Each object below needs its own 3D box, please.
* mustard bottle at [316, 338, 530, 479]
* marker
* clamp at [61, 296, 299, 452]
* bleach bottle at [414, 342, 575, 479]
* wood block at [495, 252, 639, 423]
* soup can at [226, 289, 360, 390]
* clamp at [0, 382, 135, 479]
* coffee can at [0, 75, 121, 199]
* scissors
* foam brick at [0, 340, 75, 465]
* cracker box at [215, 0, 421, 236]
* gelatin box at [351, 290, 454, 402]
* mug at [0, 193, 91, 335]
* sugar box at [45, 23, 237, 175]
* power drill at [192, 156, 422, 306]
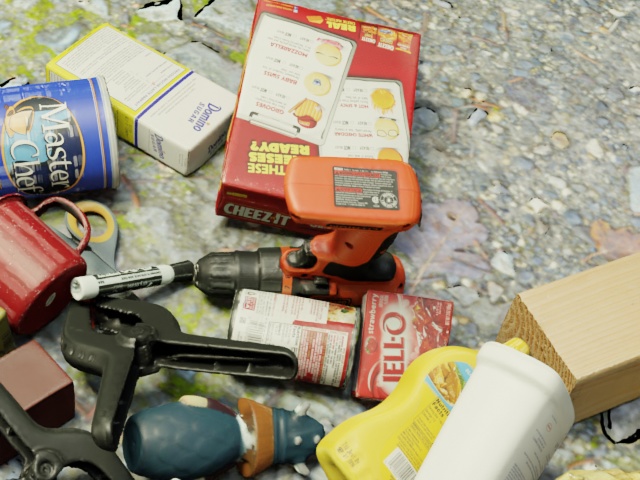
[{"bbox_3d":[0.094,0.138,0.820,0.191,0.058,0.096,-37,97,-24],"label":"mustard bottle"},{"bbox_3d":[-0.152,0.033,0.895,0.120,0.020,0.020,-9,49,-44],"label":"marker"},{"bbox_3d":[-0.127,0.084,0.818,0.164,0.036,0.210,-13,25,-28],"label":"clamp"},{"bbox_3d":[0.084,0.199,0.732,0.068,0.102,0.250,24,70,34],"label":"bleach bottle"},{"bbox_3d":[0.262,0.075,0.901,0.205,0.090,0.091,-17,55,-21],"label":"wood block"},{"bbox_3d":[-0.023,0.080,0.869,0.102,0.068,0.068,9,50,0],"label":"soup can"},{"bbox_3d":[-0.207,0.171,0.751,0.171,0.039,0.120,32,64,-14],"label":"clamp"},{"bbox_3d":[-0.256,-0.088,0.952,0.140,0.103,0.103,-9,53,-15],"label":"coffee can"},{"bbox_3d":[-0.170,0.027,0.926,0.202,0.016,0.096,27,52,14],"label":"scissors"},{"bbox_3d":[-0.233,0.125,0.814,0.078,0.051,0.053,-32,61,-29],"label":"foam brick"},{"bbox_3d":[0.000,-0.110,0.997,0.164,0.072,0.213,12,62,-6],"label":"cracker box"},{"bbox_3d":[0.068,0.090,0.874,0.073,0.030,0.089,8,81,-5],"label":"gelatin box"},{"bbox_3d":[-0.238,0.015,0.873,0.081,0.093,0.117,40,67,9],"label":"mug"},{"bbox_3d":[-0.171,-0.140,1.044,0.176,0.048,0.093,33,53,14],"label":"sugar box"},{"bbox_3d":[-0.006,0.001,0.861,0.184,0.188,0.057,1,65,-11],"label":"power drill"}]
